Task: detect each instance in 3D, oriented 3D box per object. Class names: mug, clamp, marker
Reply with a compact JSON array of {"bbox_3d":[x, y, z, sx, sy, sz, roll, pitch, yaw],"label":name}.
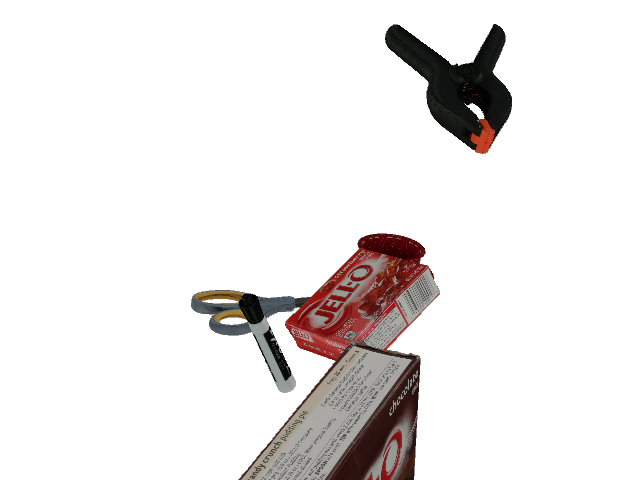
[{"bbox_3d":[0.103,0.049,1.457,0.117,0.081,0.093,19,26,28],"label":"mug"},{"bbox_3d":[0.123,-0.151,1.002,0.120,0.171,0.039,0,-45,-1],"label":"clamp"},{"bbox_3d":[-0.050,0.095,0.995,0.020,0.121,0.020,-13,37,10],"label":"marker"}]

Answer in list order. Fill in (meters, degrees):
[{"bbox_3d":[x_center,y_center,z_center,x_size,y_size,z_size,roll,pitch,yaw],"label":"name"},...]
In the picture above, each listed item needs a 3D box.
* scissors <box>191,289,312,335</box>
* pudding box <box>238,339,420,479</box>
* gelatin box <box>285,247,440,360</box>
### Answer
[{"bbox_3d":[-0.045,0.081,1.203,0.201,0.016,0.096,3,25,-8],"label":"scissors"},{"bbox_3d":[0.006,0.110,0.461,0.039,0.090,0.113,14,33,21],"label":"pudding box"},{"bbox_3d":[0.029,0.048,0.766,0.089,0.030,0.073,-43,33,-25],"label":"gelatin box"}]
